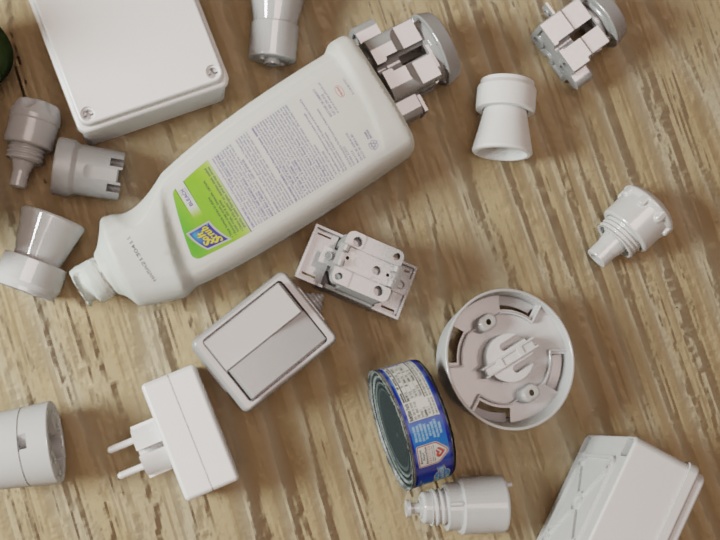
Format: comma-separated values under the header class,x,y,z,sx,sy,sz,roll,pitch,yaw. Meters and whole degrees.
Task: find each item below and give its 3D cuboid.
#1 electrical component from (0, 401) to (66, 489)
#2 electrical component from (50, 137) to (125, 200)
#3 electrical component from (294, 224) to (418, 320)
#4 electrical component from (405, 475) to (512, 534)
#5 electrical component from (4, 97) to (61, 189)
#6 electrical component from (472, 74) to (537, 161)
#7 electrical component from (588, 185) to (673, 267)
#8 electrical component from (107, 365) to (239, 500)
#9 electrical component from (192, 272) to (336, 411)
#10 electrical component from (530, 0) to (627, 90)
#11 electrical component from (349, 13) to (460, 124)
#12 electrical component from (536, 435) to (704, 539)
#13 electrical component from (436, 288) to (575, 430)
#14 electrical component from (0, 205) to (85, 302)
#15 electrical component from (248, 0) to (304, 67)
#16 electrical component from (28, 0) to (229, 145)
class,x,y,z,sx,sy,sz,roll,pitch,yaw
electrical component,-0.226,0.118,0.716,0.047,0.055,0.055,-8,85,-6
electrical component,-0.190,-0.069,0.751,0.046,0.040,0.040,9,82,-12
electrical component,0.000,0.000,0.759,0.081,0.064,0.042,22,80,-8
electrical component,0.071,0.167,0.761,0.078,0.040,0.040,-1,83,-9
electrical component,-0.231,-0.087,0.749,0.035,0.035,0.061,13,83,-7
electrical component,0.107,-0.113,0.798,0.045,0.045,0.055,6,82,-8
electrical component,0.198,-0.029,0.803,0.062,0.048,0.048,-43,91,-4
electrical component,-0.133,0.117,0.734,0.076,0.047,0.083,-22,86,-9
electrical component,-0.062,0.046,0.745,0.096,0.061,0.061,-39,90,-11
electrical component,0.167,-0.180,0.815,0.055,0.048,0.066,-36,90,-3
electrical component,0.036,-0.152,0.786,0.057,0.058,0.078,-28,88,-8
electrical component,0.173,0.173,0.742,0.056,0.108,0.108,29,80,-2
electrical component,0.102,0.064,0.766,0.099,0.064,0.099,1,83,-8
electrical component,-0.220,-0.011,0.736,0.045,0.045,0.055,20,81,-6
electrical component,-0.062,-0.182,0.783,0.044,0.044,0.065,5,87,-8
electrical component,-0.162,-0.158,0.757,0.109,0.056,0.108,-21,87,-11
